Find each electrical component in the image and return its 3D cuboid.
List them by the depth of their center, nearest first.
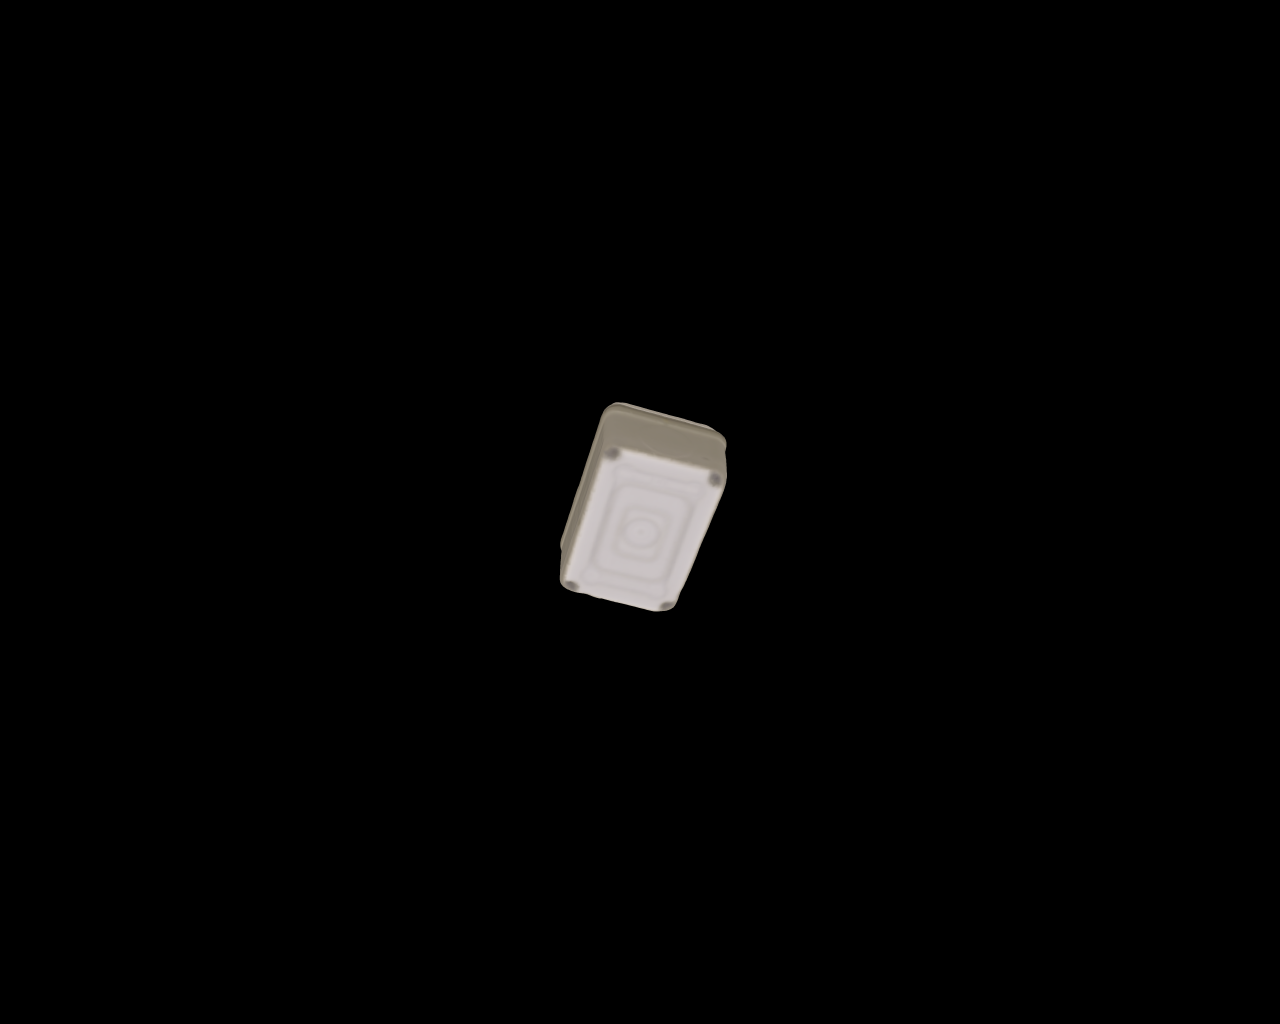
[{"bbox_3d":[0.001,-0.003,0.650,0.078,0.113,0.057,15,32,-9],"label":"electrical component"}]
